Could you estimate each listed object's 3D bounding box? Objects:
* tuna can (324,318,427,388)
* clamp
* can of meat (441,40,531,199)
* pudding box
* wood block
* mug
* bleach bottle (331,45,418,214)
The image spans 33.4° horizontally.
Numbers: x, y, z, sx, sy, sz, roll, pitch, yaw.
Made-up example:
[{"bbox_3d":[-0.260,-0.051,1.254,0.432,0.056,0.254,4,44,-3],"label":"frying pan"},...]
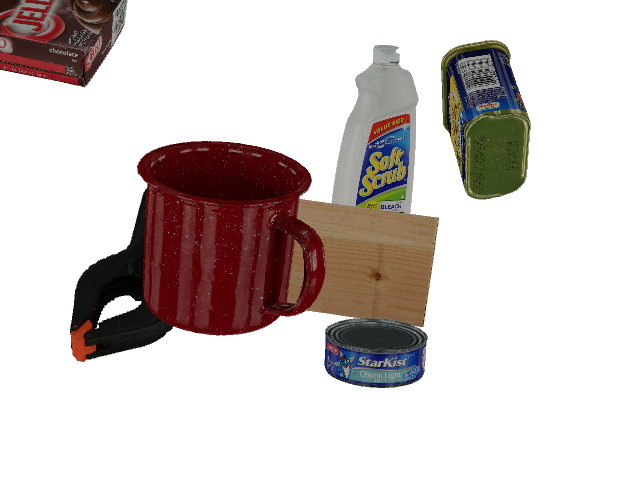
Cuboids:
[{"bbox_3d":[0.046,0.094,0.895,0.086,0.034,0.086,2,13,-1],"label":"tuna can"},{"bbox_3d":[-0.132,0.021,0.802,0.120,0.039,0.171,33,49,28],"label":"clamp"},{"bbox_3d":[0.135,-0.096,0.870,0.057,0.084,0.102,-9,-40,1],"label":"can of meat"},{"bbox_3d":[-0.208,-0.168,0.831,0.090,0.039,0.113,12,36,1],"label":"pudding box"},{"bbox_3d":[0.011,0.018,1.089,0.206,0.091,0.090,8,22,6],"label":"wood block"},{"bbox_3d":[-0.045,0.003,0.580,0.117,0.081,0.093,22,28,30],"label":"mug"},{"bbox_3d":[0.062,-0.103,1.261,0.102,0.251,0.068,-4,20,-20],"label":"bleach bottle"}]
